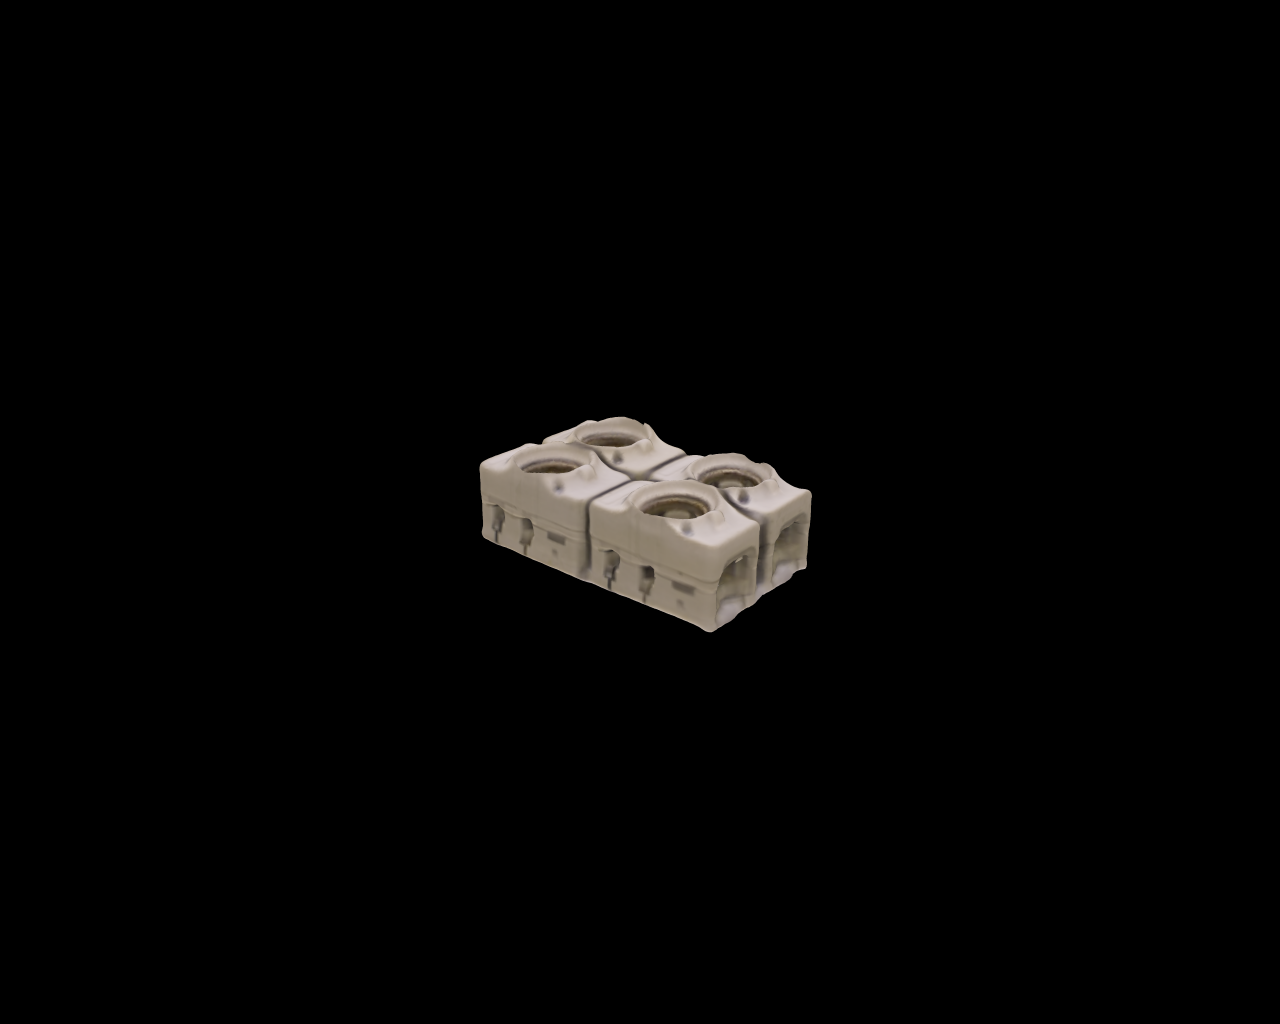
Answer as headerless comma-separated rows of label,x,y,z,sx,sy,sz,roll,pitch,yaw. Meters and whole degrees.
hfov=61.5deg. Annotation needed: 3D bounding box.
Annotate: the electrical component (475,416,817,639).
electrical component,0.001,-0.003,0.650,0.186,0.060,0.106,20,32,36
